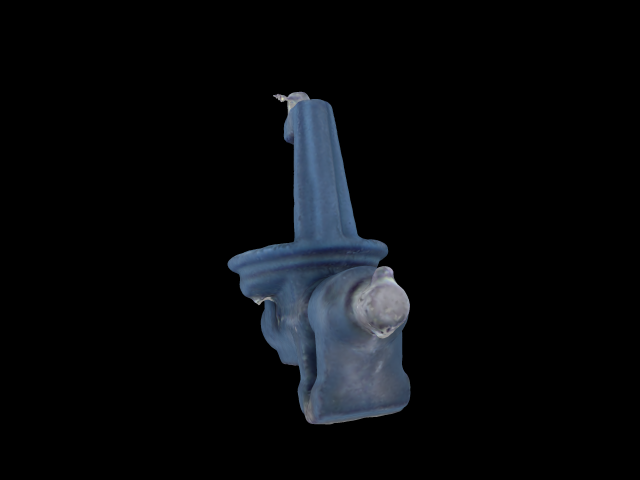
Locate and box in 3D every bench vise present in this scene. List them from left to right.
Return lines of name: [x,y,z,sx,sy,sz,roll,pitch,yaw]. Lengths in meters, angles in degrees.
bench vise: [0.013,0.001,0.407,0.122,0.220,0.206,-5,9,-37]
